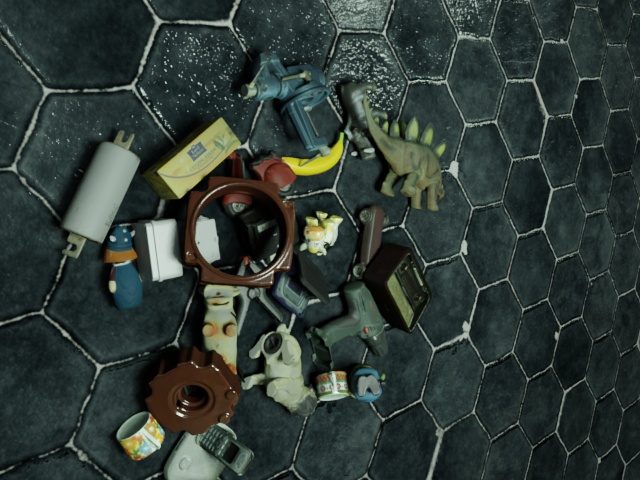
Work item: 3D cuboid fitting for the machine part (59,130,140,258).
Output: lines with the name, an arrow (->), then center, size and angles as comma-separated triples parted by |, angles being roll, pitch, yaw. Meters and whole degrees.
machine part -> -0.385, -0.083, 0.944 | 0.079, 0.079, 0.243 | 29, 75, -34

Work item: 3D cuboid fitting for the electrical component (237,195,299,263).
electrical component -> -0.107, -0.015, 1.137 | 0.115, 0.058, 0.134 | -24, 138, -21

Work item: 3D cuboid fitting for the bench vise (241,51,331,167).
bench vise -> -0.052, -0.283, 1.142 | 0.223, 0.129, 0.240 | -23, 88, -53

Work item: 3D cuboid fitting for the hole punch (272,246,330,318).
hole punch -> -0.045, 0.098, 1.205 | 0.142, 0.092, 0.116 | 43, 23, -31

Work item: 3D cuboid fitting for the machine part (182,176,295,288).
machine part -> -0.152, -0.013, 1.010 | 0.201, 0.087, 0.201 | 5, 83, -14

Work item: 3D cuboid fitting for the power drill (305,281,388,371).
power drill -> 0.073, 0.231, 1.301 | 0.207, 0.086, 0.231 | -26, 113, -28

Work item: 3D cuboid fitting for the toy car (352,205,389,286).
toy car -> 0.123, 0.013, 1.341 | 0.089, 0.053, 0.202 | 6, 92, -54

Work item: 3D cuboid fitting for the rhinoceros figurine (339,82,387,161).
rhinoceros figurine -> 0.101, -0.287, 1.296 | 0.112, 0.073, 0.190 | -26, 107, -34

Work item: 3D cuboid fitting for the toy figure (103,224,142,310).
toy figure -> -0.362, 0.049, 0.980 | 0.058, 0.064, 0.154 | -8, 94, 2

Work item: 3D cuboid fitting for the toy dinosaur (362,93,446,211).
toy dinosaur -> 0.220, -0.200, 1.340 | 0.471, 0.105, 0.198 | 23, 78, -53

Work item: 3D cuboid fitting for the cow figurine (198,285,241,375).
cow figurine -> -0.200, 0.162, 1.078 | 0.085, 0.127, 0.194 | -1, 111, -11

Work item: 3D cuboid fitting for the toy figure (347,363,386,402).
toy figure -> 0.107, 0.336, 1.276 | 0.082, 0.180, 0.089 | 21, 74, 5

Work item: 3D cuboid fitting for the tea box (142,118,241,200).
tea box -> -0.246, -0.155, 1.031 | 0.169, 0.098, 0.068 | -46, 117, -23

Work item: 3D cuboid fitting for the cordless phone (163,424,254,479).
cordless phone -> -0.206, 0.436, 1.040 | 0.088, 0.184, 0.146 | 47, 66, -34

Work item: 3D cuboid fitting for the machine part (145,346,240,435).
machine part -> -0.243, 0.291, 1.027 | 0.179, 0.056, 0.179 | -2, 112, -6

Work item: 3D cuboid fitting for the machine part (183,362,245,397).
machine part -> -0.224, 0.295, 1.110 | 0.139, 0.039, 0.084 | -20, 99, -33

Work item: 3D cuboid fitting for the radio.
radio -> 0.203, 0.120, 1.361 | 0.131, 0.073, 0.229 | -52, 137, -23

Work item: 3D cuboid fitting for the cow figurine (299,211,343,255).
cow figurine -> -0.005, -0.004, 1.197 | 0.167, 0.068, 0.098 | -38, 141, -69

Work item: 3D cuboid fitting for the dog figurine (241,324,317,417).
dog figurine -> -0.063, 0.296, 1.205 | 0.190, 0.121, 0.172 | 40, 72, -46

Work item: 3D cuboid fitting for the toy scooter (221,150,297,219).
toy scooter -> -0.136, -0.136, 1.127 | 0.184, 0.075, 0.135 | -28, 112, -28
